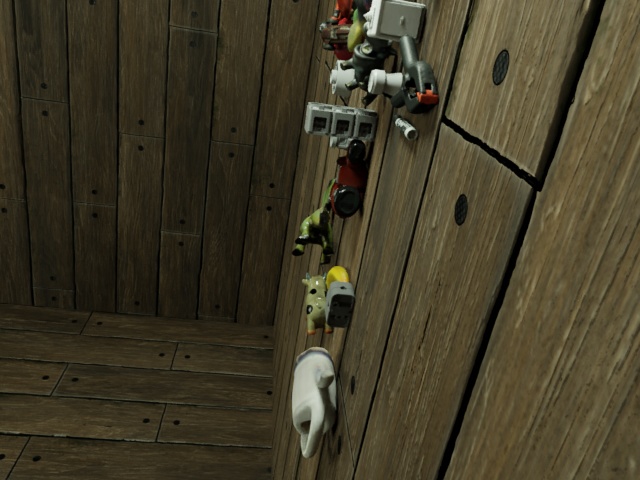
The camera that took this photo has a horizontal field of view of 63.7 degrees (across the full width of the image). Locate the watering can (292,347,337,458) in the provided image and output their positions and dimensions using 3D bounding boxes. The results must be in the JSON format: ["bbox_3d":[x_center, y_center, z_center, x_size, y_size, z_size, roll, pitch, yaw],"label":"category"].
[{"bbox_3d":[-0.006,0.343,1.184,0.230,0.104,0.339,-92,11,-53],"label":"watering can"}]

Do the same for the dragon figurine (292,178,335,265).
[{"bbox_3d":[0.005,-0.077,1.521,0.402,0.122,0.248,113,170,-61],"label":"dragon figurine"}]
